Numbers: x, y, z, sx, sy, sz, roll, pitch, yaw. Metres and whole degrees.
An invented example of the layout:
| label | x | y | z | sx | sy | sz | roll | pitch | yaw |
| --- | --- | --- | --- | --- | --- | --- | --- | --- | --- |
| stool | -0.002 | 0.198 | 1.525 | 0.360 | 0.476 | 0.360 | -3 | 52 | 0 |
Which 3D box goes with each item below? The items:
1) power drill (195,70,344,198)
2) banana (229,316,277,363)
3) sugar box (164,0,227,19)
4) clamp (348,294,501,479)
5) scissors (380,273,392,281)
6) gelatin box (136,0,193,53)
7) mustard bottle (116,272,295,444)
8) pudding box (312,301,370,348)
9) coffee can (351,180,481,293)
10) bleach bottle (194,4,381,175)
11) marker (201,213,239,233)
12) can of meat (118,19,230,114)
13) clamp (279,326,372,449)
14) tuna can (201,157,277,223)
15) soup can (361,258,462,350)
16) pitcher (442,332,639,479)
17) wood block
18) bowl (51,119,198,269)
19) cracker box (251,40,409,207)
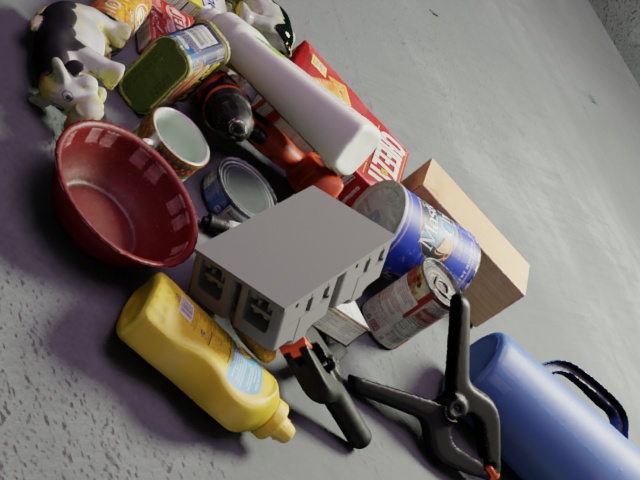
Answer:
| label | x | y | z | sx | sy | sz | roll | pitch | yaw |
| --- | --- | --- | --- | --- | --- | --- | --- | --- | --- |
| power drill | -0.058 | -0.110 | 1.209 | 0.187 | 0.057 | 0.184 | 42 | 9 | -25 |
| banana | -0.066 | 0.050 | 1.066 | 0.069 | 0.037 | 0.197 | 26 | 25 | -10 |
| sugar box | -0.193 | -0.324 | 1.309 | 0.176 | 0.048 | 0.093 | 23 | 40 | -40 |
| clamp | 0.148 | 0.175 | 1.188 | 0.210 | 0.164 | 0.036 | 52 | -13 | -16 |
| scissors | 0.081 | 0.049 | 1.326 | 0.201 | 0.016 | 0.096 | 38 | 34 | -24 |
| gelatin box | -0.180 | -0.242 | 1.254 | 0.073 | 0.030 | 0.089 | 26 | 39 | -39 |
| mustard bottle | -0.094 | 0.116 | 0.956 | 0.191 | 0.058 | 0.096 | 44 | 13 | -16 |
| pudding box | 0.001 | 0.058 | 1.141 | 0.113 | 0.039 | 0.090 | 35 | 25 | -57 |
| coffee can | 0.111 | 0.004 | 1.294 | 0.140 | 0.103 | 0.103 | 32 | 36 | -33 |
| bleach bottle | -0.046 | -0.181 | 1.225 | 0.251 | 0.068 | 0.102 | 43 | 6 | 14 |
| marker | -0.071 | -0.005 | 1.138 | 0.121 | 0.020 | 0.020 | 18 | 43 | -27 |
| can of meat | -0.158 | -0.185 | 1.151 | 0.057 | 0.102 | 0.083 | 52 | 31 | -1 |
| clamp | 0.007 | 0.142 | 1.059 | 0.120 | 0.039 | 0.171 | 65 | 12 | 25 |
| tuna can | -0.088 | -0.047 | 1.169 | 0.086 | 0.034 | 0.086 | 35 | 33 | -28 |
| soup can | 0.106 | 0.076 | 1.243 | 0.068 | 0.102 | 0.068 | 35 | 34 | -28 |
| pitcher | 0.271 | 0.219 | 1.296 | 0.242 | 0.145 | 0.149 | 44 | 15 | -10 |
| wood block | 0.181 | 0.005 | 1.442 | 0.206 | 0.090 | 0.090 | 46 | 30 | -11 |
| bowl | -0.190 | -0.030 | 0.983 | 0.162 | 0.055 | 0.162 | 35 | 34 | -28 |
| cracker box | 0.016 | -0.136 | 1.376 | 0.213 | 0.072 | 0.164 | 45 | 30 | -15 |
